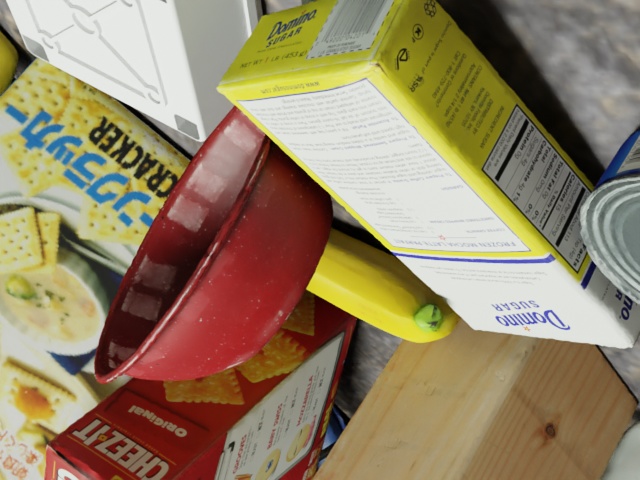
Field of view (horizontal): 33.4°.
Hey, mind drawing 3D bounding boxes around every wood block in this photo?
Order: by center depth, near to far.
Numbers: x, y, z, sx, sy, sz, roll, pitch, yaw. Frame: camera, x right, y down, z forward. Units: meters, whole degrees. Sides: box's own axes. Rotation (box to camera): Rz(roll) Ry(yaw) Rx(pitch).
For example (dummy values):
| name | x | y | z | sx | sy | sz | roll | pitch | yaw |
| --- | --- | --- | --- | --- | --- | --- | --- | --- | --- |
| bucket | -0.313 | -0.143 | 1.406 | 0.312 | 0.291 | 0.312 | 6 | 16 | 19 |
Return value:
| name | x | y | z | sx | sy | sz | roll | pitch | yaw |
| --- | --- | --- | --- | --- | --- | --- | --- | --- | --- |
| wood block | 0.058 | 0.132 | 0.521 | 0.090 | 0.206 | 0.090 | 1 | 139 | 53 |

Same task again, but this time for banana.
| name | x | y | z | sx | sy | sz | roll | pitch | yaw |
| --- | --- | --- | --- | --- | --- | --- | --- | --- | --- |
| banana | 0.008 | 0.011 | 0.566 | 0.198 | 0.037 | 0.069 | 25 | 166 | 43 |

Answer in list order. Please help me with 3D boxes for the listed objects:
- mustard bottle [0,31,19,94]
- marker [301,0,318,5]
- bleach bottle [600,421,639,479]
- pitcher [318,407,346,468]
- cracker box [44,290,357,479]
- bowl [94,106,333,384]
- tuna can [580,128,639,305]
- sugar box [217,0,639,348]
| name | x | y | z | sx | sy | sz | roll | pitch | yaw |
| --- | --- | --- | --- | --- | --- | --- | --- | --- | --- |
| mustard bottle | -0.272 | -0.092 | 0.695 | 0.192 | 0.096 | 0.058 | 2 | 140 | 52 |
| marker | 0.015 | -0.112 | 0.364 | 0.020 | 0.020 | 0.121 | 36 | 156 | 0 |
| bleach bottle | 0.255 | 0.188 | 0.539 | 0.250 | 0.068 | 0.103 | 42 | 156 | -18 |
| pitcher | -0.085 | 0.190 | 0.909 | 0.145 | 0.149 | 0.243 | 42 | 159 | -18 |
| cracker box | -0.071 | 0.134 | 0.632 | 0.072 | 0.213 | 0.164 | 28 | 127 | 21 |
| bowl | -0.042 | 0.006 | 0.497 | 0.055 | 0.162 | 0.162 | 31 | 158 | -17 |
| tuna can | 0.139 | -0.003 | 0.378 | 0.086 | 0.033 | 0.086 | 30 | 155 | 15 |
| sugar box | 0.052 | -0.023 | 0.425 | 0.176 | 0.048 | 0.094 | 40 | 158 | -32 |
